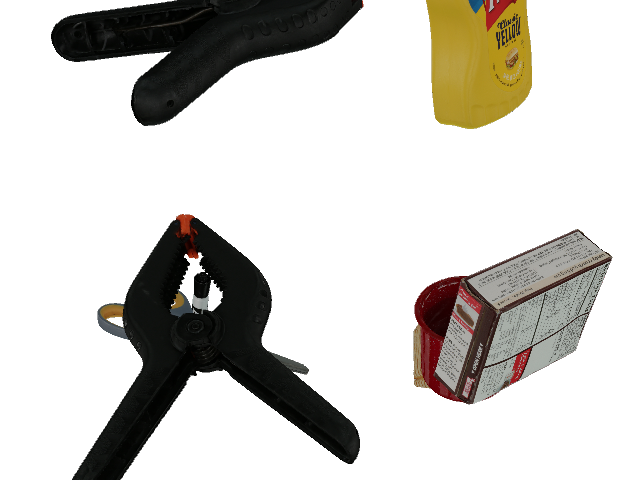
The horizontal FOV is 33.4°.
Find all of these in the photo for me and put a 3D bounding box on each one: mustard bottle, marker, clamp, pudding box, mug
[{"bbox_3d":[0.112,-0.184,0.762,0.058,0.191,0.096,18,40,38],"label":"mustard bottle"},{"bbox_3d":[-0.135,0.084,1.184,0.020,0.121,0.020,7,37,-5],"label":"marker"},{"bbox_3d":[-0.063,0.066,0.656,0.164,0.210,0.036,-6,-42,2],"label":"clamp"},{"bbox_3d":[-0.046,-0.108,0.558,0.171,0.039,0.120,-21,42,-14],"label":"clamp"},{"bbox_3d":[0.135,0.051,0.712,0.113,0.090,0.039,-22,47,-33],"label":"pudding box"},{"bbox_3d":[0.133,0.085,0.979,0.093,0.081,0.117,-1,39,5],"label":"mug"}]

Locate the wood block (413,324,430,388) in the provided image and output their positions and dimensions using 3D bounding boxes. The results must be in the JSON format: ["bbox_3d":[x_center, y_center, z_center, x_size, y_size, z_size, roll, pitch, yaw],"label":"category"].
[{"bbox_3d":[0.203,0.135,1.553,0.091,0.090,0.205,4,19,18],"label":"wood block"}]

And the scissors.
[{"bbox_3d":[-0.103,0.078,0.986,0.202,0.016,0.096,10,29,4],"label":"scissors"}]
